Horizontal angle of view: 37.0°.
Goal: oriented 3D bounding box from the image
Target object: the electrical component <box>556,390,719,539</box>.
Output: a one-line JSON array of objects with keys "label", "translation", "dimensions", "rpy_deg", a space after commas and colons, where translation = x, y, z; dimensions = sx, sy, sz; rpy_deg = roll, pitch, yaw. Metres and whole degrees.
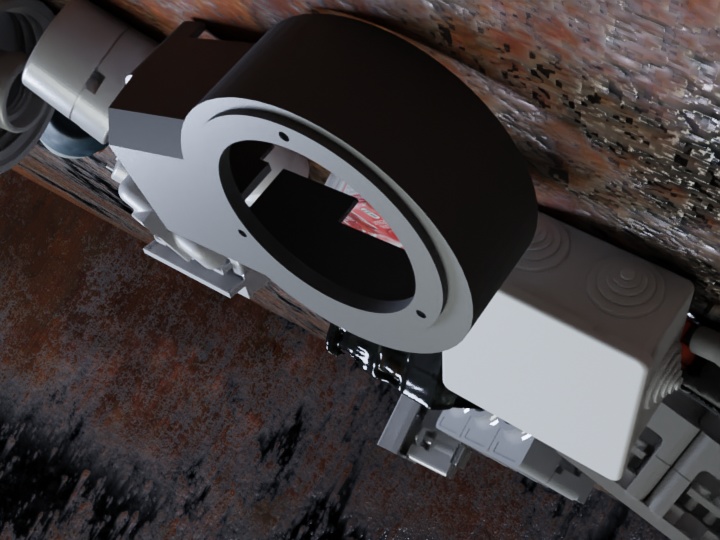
[{"label": "electrical component", "translation": [0.186, 0.110, 0.571], "dimensions": [0.150, 0.061, 0.089], "rpy_deg": [37, -170, 10]}]

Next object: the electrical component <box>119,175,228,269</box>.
[{"label": "electrical component", "translation": [-0.135, -0.047, 0.829], "dimensions": [0.095, 0.059, 0.053], "rpy_deg": [38, 175, 10]}]

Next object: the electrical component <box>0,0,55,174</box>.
[{"label": "electrical component", "translation": [-0.200, -0.101, 0.568], "dimensions": [0.060, 0.108, 0.108], "rpy_deg": [22, 172, 14]}]

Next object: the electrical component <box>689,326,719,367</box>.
[{"label": "electrical component", "translation": [0.155, 0.038, 0.407], "dimensions": [0.061, 0.035, 0.035], "rpy_deg": [27, 174, 40]}]

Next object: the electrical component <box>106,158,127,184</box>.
[{"label": "electrical component", "translation": [-0.169, -0.077, 0.892], "dimensions": [0.078, 0.040, 0.040], "rpy_deg": [31, 173, -13]}]

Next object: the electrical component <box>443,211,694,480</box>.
[{"label": "electrical component", "translation": [0.083, 0.028, 0.443], "dimensions": [0.100, 0.048, 0.099], "rpy_deg": [28, 148, 25]}]

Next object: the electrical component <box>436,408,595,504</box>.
[{"label": "electrical component", "translation": [0.117, 0.093, 0.750], "dimensions": [0.062, 0.089, 0.150], "rpy_deg": [31, 173, -15]}]

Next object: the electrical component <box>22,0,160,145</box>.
[{"label": "electrical component", "translation": [-0.126, -0.095, 0.508], "dimensions": [0.047, 0.055, 0.055], "rpy_deg": [34, 173, -10]}]

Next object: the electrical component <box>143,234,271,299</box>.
[{"label": "electrical component", "translation": [-0.130, -0.030, 0.954], "dimensions": [0.121, 0.079, 0.063], "rpy_deg": [24, 143, 38]}]

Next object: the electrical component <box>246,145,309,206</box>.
[{"label": "electrical component", "translation": [-0.054, -0.058, 0.551], "dimensions": [0.040, 0.040, 0.046], "rpy_deg": [25, 166, 36]}]

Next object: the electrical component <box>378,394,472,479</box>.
[{"label": "electrical component", "translation": [0.072, 0.100, 0.855], "dimensions": [0.063, 0.121, 0.078], "rpy_deg": [24, 172, 18]}]
